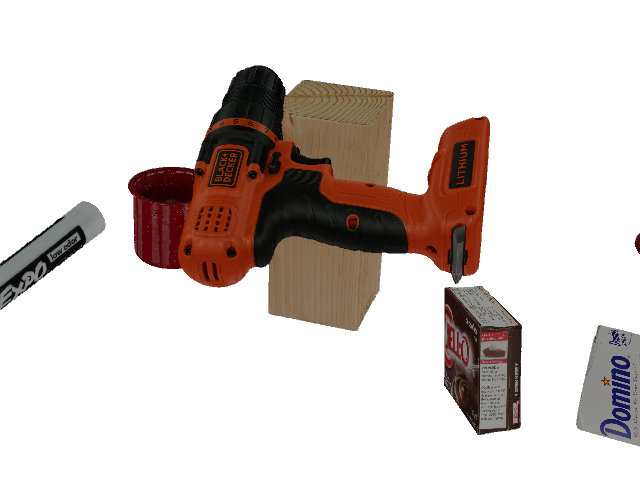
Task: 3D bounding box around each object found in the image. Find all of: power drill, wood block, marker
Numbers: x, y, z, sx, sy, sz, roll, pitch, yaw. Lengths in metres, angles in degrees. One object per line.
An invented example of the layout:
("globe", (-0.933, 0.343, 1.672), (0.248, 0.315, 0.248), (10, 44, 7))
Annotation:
("power drill", (0.013, -0.044, 0.685), (0.188, 0.184, 0.057), (2, -40, 10))
("wood block", (0.008, -0.032, 0.986), (0.091, 0.206, 0.090), (10, 29, 15))
("marker", (-0.151, 0.020, 0.516), (0.020, 0.020, 0.121), (0, 32, 41))

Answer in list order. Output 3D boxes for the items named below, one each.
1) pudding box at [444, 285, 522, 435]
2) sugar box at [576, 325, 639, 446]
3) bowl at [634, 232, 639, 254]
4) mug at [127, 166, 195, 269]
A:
("pudding box", (0.130, 0.094, 0.866), (0.039, 0.090, 0.113), (-5, 14, -9))
("sugar box", (0.319, 0.142, 0.930), (0.176, 0.093, 0.048), (12, 23, 16))
("bowl", (0.408, 0.029, 1.106), (0.162, 0.055, 0.162), (-3, 22, 1))
("mug", (-0.158, -0.028, 1.139), (0.093, 0.081, 0.117), (-2, 28, -12))
